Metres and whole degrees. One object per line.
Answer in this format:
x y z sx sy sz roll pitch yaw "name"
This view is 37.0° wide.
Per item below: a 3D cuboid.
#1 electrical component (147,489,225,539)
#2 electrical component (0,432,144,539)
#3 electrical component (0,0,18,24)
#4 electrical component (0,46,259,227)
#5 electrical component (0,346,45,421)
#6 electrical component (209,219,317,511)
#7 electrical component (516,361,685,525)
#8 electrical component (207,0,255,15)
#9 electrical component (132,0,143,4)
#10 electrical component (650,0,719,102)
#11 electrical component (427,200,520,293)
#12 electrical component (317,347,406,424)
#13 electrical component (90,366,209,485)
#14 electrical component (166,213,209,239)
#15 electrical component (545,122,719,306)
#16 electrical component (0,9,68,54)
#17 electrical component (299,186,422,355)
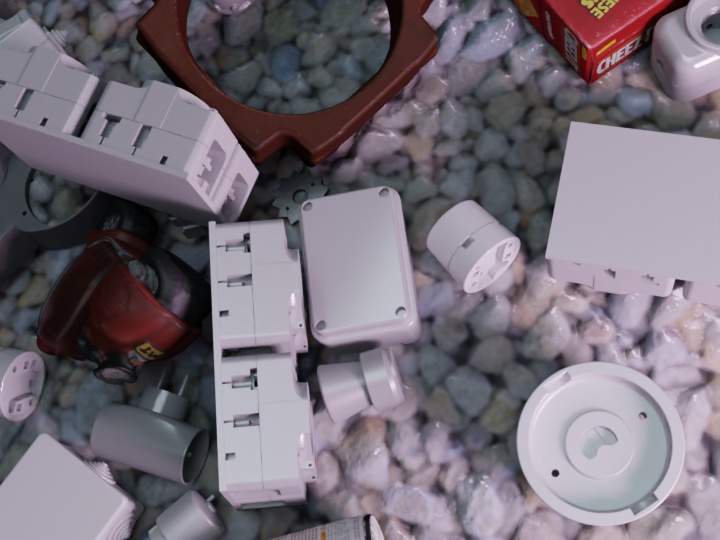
-0.134 0.194 0.777 0.078 0.040 0.040 -41 69 -4 "electrical component"
-0.221 0.183 0.793 0.100 0.048 0.099 33 80 19 "electrical component"
-0.333 -0.210 0.952 0.076 0.047 0.083 32 80 7 "electrical component"
-0.177 -0.098 0.788 0.186 0.105 0.060 18 76 17 "electrical component"
-0.281 0.086 0.837 0.047 0.055 0.055 10 74 18 "electrical component"
-0.067 0.069 0.766 0.060 0.105 0.186 -5 71 -1 "electrical component"
0.162 0.122 0.731 0.108 0.060 0.108 -4 71 10 "electrical component"
-0.116 -0.251 0.913 0.048 0.062 0.048 -3 71 10 "electrical component"
-0.173 -0.253 0.941 0.061 0.035 0.035 -29 68 3 "electrical component"
0.272 -0.176 0.811 0.095 0.059 0.053 -23 69 3 "electrical component"
0.083 -0.019 0.799 0.055 0.055 0.047 -41 65 -4 "electrical component"
0.001 0.083 0.785 0.055 0.045 0.045 -17 69 5 "electrical component"
-0.151 0.112 0.806 0.077 0.044 0.079 14 75 16 "electrical component"
-0.127 -0.055 0.852 0.066 0.055 0.048 -12 69 7 "electrical component"
0.236 -0.034 0.770 0.186 0.060 0.105 9 74 14 "electrical component"
-0.293 -0.180 0.913 0.096 0.061 0.062 -39 30 -3 "electrical component"
0.000 0.000 0.807 0.078 0.057 0.113 -10 70 8 "electrical component"
